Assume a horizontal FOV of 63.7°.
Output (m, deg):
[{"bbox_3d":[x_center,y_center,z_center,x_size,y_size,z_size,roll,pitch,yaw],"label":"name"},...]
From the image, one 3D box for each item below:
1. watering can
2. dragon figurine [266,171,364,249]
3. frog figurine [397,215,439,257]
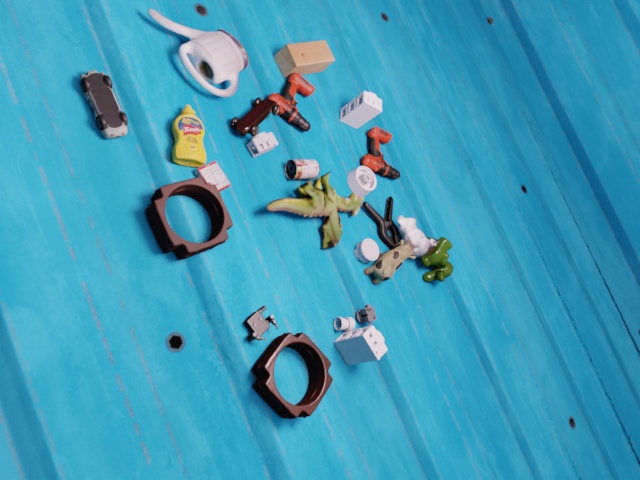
[{"bbox_3d":[-0.369,-0.616,1.648,0.102,0.346,0.228,-29,12,48],"label":"watering can"},{"bbox_3d":[0.005,-0.086,1.713,0.416,0.241,0.121,-33,10,-40],"label":"dragon figurine"},{"bbox_3d":[0.337,-0.012,1.909,0.158,0.122,0.139,35,9,-24],"label":"frog figurine"}]
